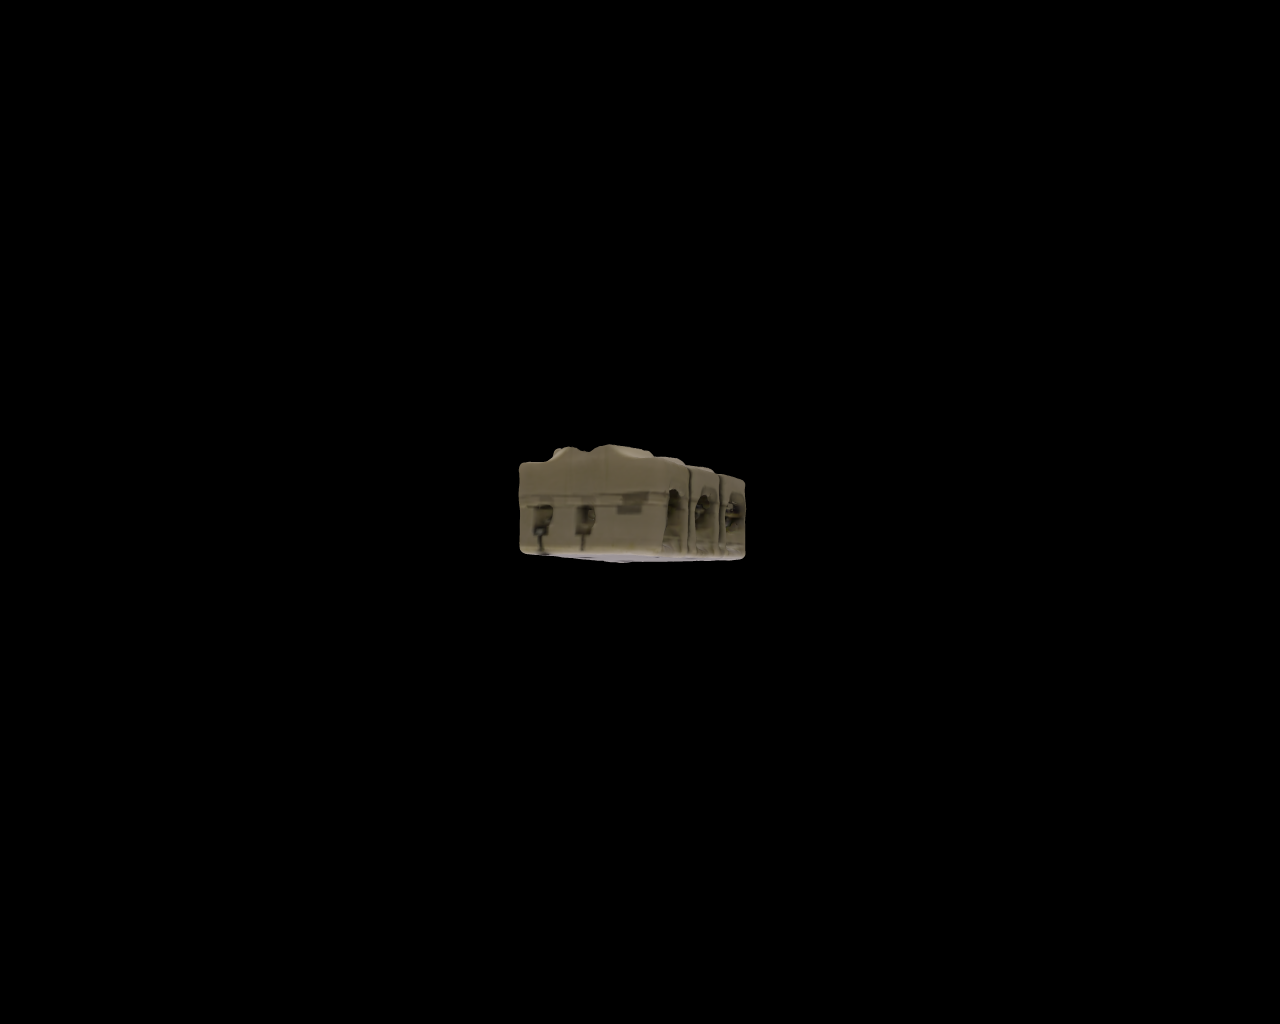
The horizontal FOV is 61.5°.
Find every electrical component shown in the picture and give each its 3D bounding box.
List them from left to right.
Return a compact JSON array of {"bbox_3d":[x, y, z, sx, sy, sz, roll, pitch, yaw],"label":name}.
[{"bbox_3d":[0.001,-0.003,0.650,0.089,0.061,0.150,-2,-5,24],"label":"electrical component"}]
